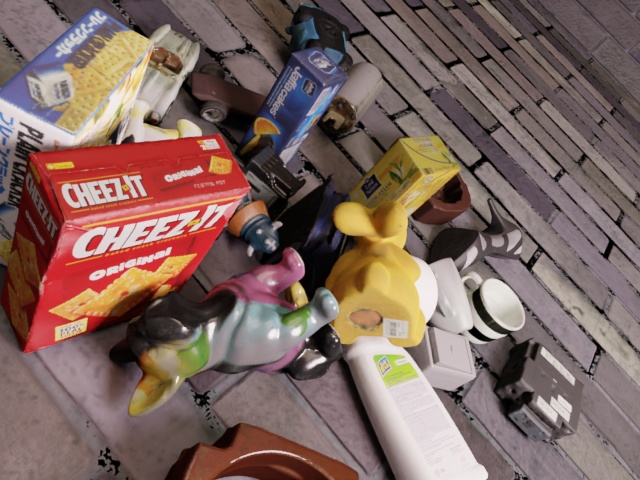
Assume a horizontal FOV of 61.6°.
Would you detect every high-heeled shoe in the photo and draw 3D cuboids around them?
[{"bbox_3d":[0.275,0.034,0.934,0.249,0.086,0.145,-42,117,-31],"label":"high-heeled shoe"}]

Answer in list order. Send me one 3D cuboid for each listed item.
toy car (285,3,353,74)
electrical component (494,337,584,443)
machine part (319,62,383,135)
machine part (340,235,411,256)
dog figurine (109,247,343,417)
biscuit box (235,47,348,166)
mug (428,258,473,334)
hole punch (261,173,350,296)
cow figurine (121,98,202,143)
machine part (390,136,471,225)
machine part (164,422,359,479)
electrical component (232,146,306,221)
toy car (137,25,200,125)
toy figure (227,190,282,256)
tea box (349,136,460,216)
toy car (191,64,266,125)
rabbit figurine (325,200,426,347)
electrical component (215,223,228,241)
[{"bbox_3d":[-0.007,-0.340,0.975,0.109,0.103,0.162,11,54,-32],"label":"toy car"},{"bbox_3d":[0.327,0.229,0.803,0.115,0.058,0.134,44,43,4],"label":"electrical component"},{"bbox_3d":[0.056,-0.261,0.980,0.079,0.079,0.243,38,43,-6],"label":"machine part"},{"bbox_3d":[0.081,0.022,0.781,0.139,0.084,0.039,11,9,-43],"label":"machine part"},{"bbox_3d":[-0.095,0.108,0.557,0.219,0.191,0.109,-24,51,-15],"label":"dog figurine"},{"bbox_3d":[-0.045,-0.166,0.733,0.063,0.202,0.059,46,44,5],"label":"biscuit box"},{"bbox_3d":[0.179,0.087,0.777,0.107,0.081,0.109,64,2,13],"label":"mug"},{"bbox_3d":[-0.001,-0.002,0.707,0.092,0.116,0.142,39,43,-16],"label":"hole punch"},{"bbox_3d":[-0.236,-0.120,0.654,0.167,0.068,0.098,20,77,-22],"label":"cow figurine"},{"bbox_3d":[0.190,-0.106,0.972,0.179,0.056,0.179,21,47,-24],"label":"machine part"},{"bbox_3d":[-0.052,0.280,0.459,0.201,0.087,0.201,28,46,-15],"label":"machine part"},{"bbox_3d":[-0.087,-0.088,0.737,0.119,0.075,0.048,39,43,0],"label":"electrical component"},{"bbox_3d":[-0.228,-0.236,0.761,0.073,0.056,0.202,28,44,-17],"label":"toy car"},{"bbox_3d":[-0.104,-0.042,0.692,0.154,0.064,0.058,49,24,12],"label":"toy figure"},{"bbox_3d":[0.113,-0.076,0.804,0.098,0.169,0.068,-14,66,-44],"label":"tea box"},{"bbox_3d":[-0.108,-0.200,0.826,0.202,0.053,0.089,11,61,-35],"label":"toy car"},{"bbox_3d":[0.061,0.021,0.645,0.122,0.162,0.173,-2,43,18],"label":"rabbit figurine"},{"bbox_3d":[-0.164,-0.017,0.642,0.102,0.045,0.078,19,46,-24],"label":"electrical component"}]
